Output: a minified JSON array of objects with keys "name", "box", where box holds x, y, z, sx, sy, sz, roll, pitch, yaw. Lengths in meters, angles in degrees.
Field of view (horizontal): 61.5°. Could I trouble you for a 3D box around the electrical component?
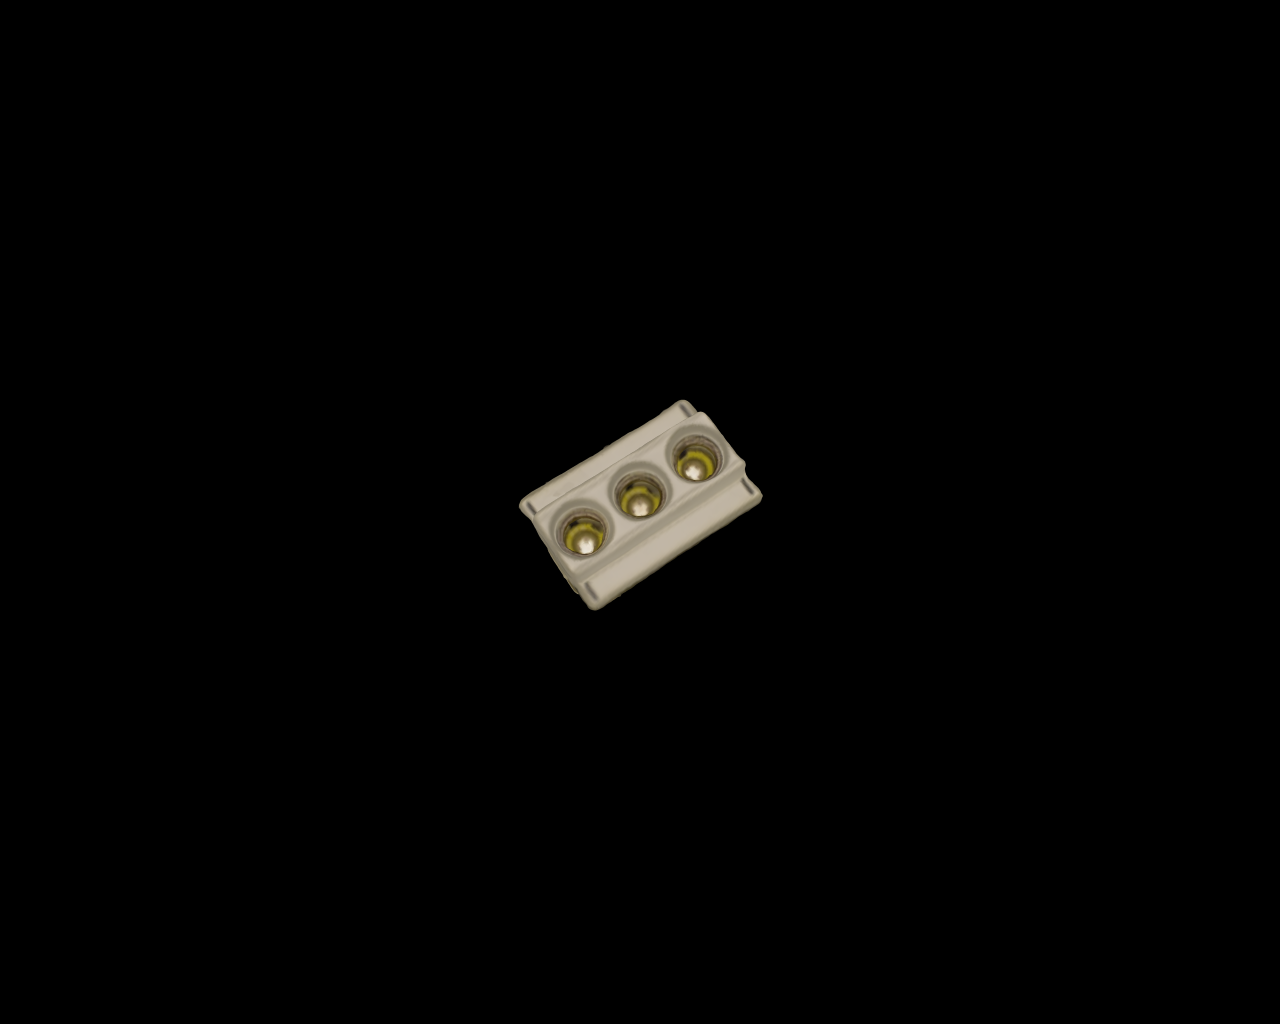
[{"name":"electrical component","box":[0.001,-0.003,0.650,0.121,0.079,0.063,-33,-16,-11]}]
